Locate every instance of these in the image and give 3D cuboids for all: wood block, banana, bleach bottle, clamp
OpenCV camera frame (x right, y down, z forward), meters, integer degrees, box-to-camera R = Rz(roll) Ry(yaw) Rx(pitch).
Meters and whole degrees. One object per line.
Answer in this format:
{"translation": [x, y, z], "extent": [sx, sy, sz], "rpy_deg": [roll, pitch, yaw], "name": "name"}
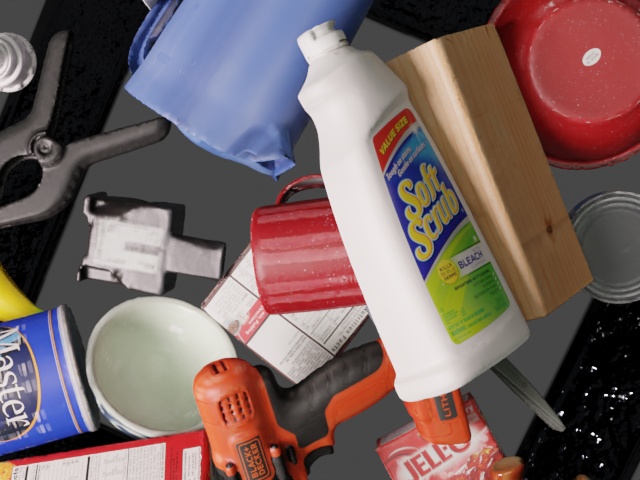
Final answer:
{"translation": [0.111, -0.043, 0.787], "extent": [0.090, 0.090, 0.206], "rpy_deg": [-20, 93, 41], "name": "wood block"}
{"translation": [-0.277, -0.012, 0.873], "extent": [0.069, 0.037, 0.198], "rpy_deg": [-21, 96, -19], "name": "banana"}
{"translation": [0.046, -0.026, 0.714], "extent": [0.068, 0.102, 0.251], "rpy_deg": [-25, 91, 51], "name": "bleach bottle"}
{"translation": [-0.217, -0.082, 0.847], "extent": [0.171, 0.039, 0.120], "rpy_deg": [-39, 80, -6], "name": "clamp"}

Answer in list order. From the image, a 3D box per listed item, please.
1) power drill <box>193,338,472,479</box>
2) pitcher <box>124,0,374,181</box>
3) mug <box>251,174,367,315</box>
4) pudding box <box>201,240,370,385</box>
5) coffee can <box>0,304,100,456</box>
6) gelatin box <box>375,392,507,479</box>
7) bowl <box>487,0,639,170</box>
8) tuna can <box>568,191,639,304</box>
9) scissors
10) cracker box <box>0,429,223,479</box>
{"translation": [0.014, 0.147, 0.783], "extent": [0.187, 0.057, 0.184], "rpy_deg": [-21, 113, -14], "name": "power drill"}
{"translation": [-0.037, -0.180, 0.794], "extent": [0.149, 0.145, 0.243], "rpy_deg": [31, 94, -10], "name": "pitcher"}
{"translation": [-0.005, 0.001, 0.790], "extent": [0.081, 0.093, 0.117], "rpy_deg": [-7, 60, 5], "name": "mug"}
{"translation": [-0.025, 0.053, 0.850], "extent": [0.113, 0.039, 0.090], "rpy_deg": [38, 95, -2], "name": "pudding box"}
{"translation": [-0.252, 0.117, 0.829], "extent": [0.140, 0.103, 0.103], "rpy_deg": [-15, 94, -9], "name": "coffee can"}
{"translation": [0.099, 0.175, 0.853], "extent": [0.089, 0.030, 0.073], "rpy_deg": [-29, 92, 7], "name": "gelatin box"}
{"translation": [0.201, -0.133, 0.803], "extent": [0.162, 0.055, 0.162], "rpy_deg": [0, 95, 5], "name": "bowl"}
{"translation": [0.228, 0.004, 0.823], "extent": [0.086, 0.033, 0.086], "rpy_deg": [1, 95, 5], "name": "tuna can"}
{"translation": [0.109, 0.088, 0.837], "extent": [0.096, 0.016, 0.202], "rpy_deg": [-31, 92, -19], "name": "scissors"}
{"translation": [-0.168, 0.233, 0.822], "extent": [0.214, 0.072, 0.164], "rpy_deg": [-10, 136, 5], "name": "cracker box"}
